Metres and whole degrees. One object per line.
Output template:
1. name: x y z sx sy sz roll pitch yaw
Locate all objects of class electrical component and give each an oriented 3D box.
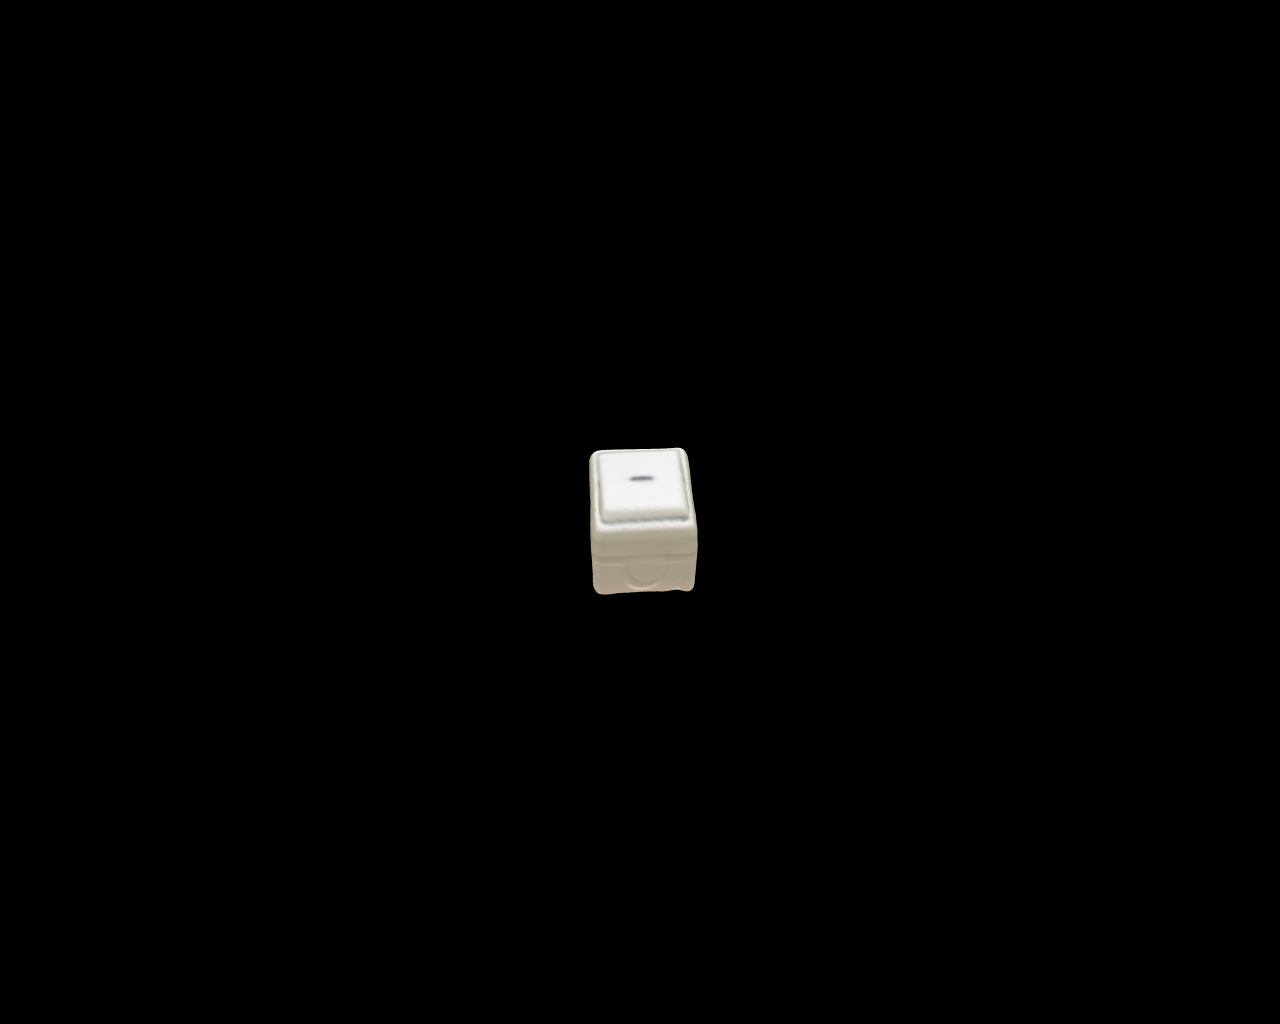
1. electrical component: 0.001 -0.003 0.650 0.062 0.061 0.096 -2 40 -2
